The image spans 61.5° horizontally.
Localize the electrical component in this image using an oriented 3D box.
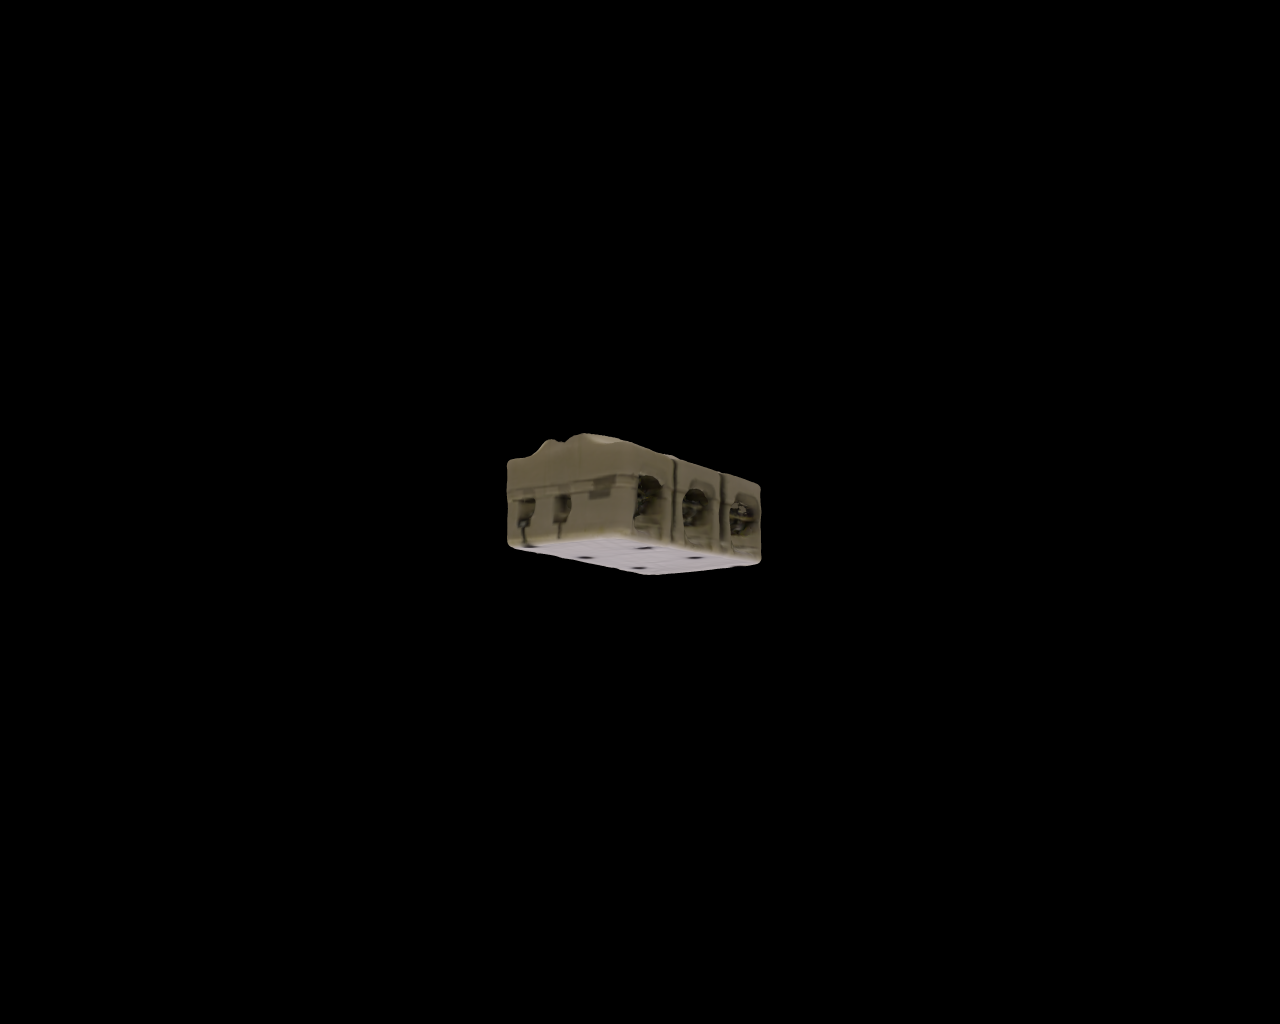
[{"bbox_3d":[0.001,-0.003,0.650,0.089,0.061,0.150,-8,-14,35],"label":"electrical component"}]
